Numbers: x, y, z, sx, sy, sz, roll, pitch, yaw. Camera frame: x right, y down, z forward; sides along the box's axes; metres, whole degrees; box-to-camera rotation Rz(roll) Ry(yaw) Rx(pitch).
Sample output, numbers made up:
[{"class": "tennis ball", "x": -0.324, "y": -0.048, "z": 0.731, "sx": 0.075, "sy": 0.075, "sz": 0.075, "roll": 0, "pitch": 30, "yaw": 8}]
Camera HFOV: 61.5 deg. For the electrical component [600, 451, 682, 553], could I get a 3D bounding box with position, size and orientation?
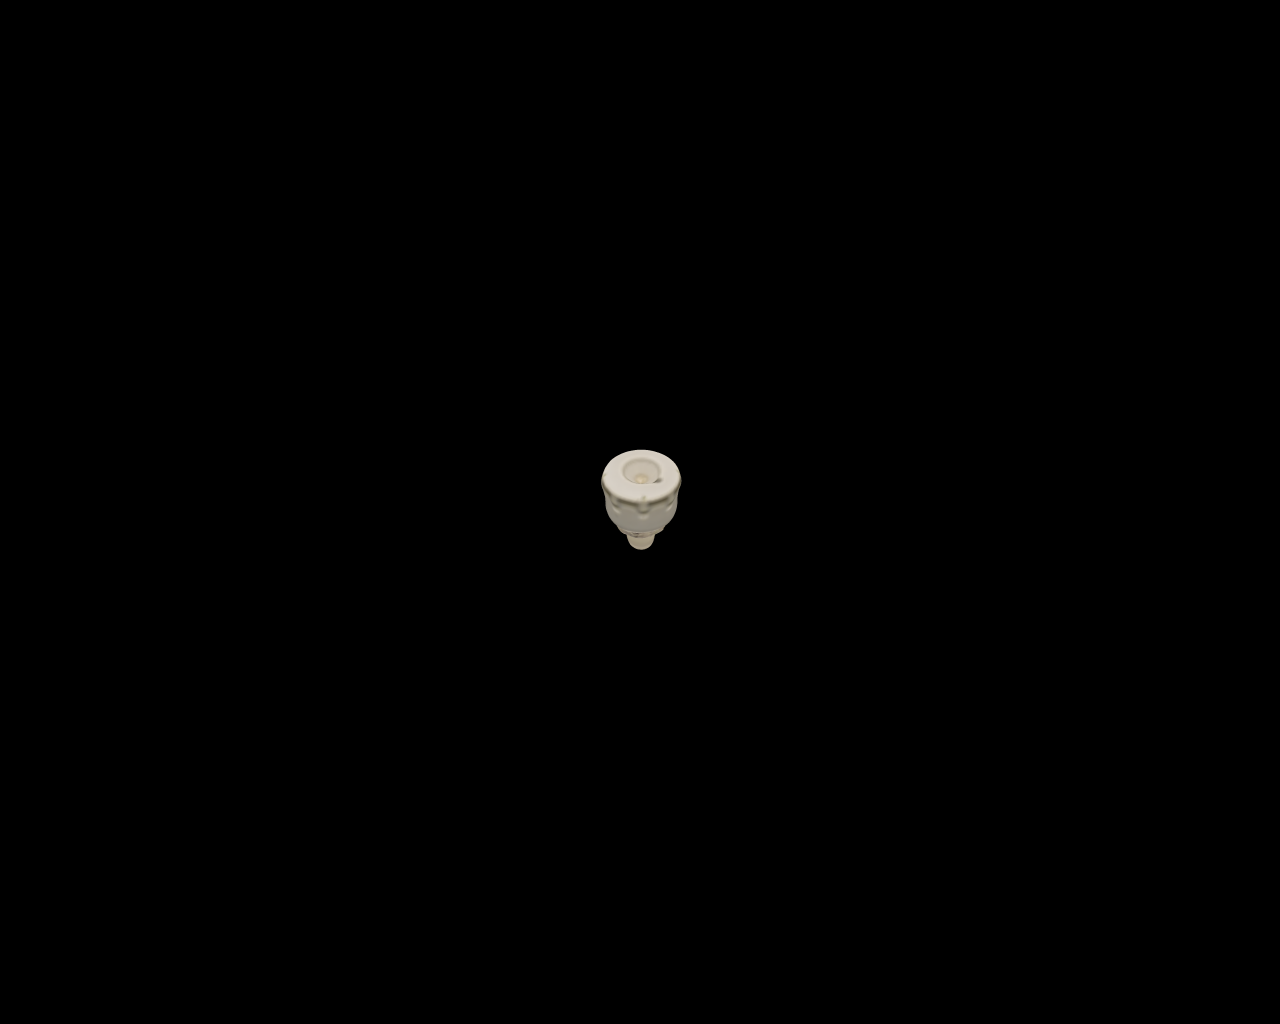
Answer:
[{"class": "electrical component", "x": 0.001, "y": -0.003, "z": 0.650, "sx": 0.048, "sy": 0.062, "sz": 0.048, "roll": 0, "pitch": 43, "yaw": 0}]
